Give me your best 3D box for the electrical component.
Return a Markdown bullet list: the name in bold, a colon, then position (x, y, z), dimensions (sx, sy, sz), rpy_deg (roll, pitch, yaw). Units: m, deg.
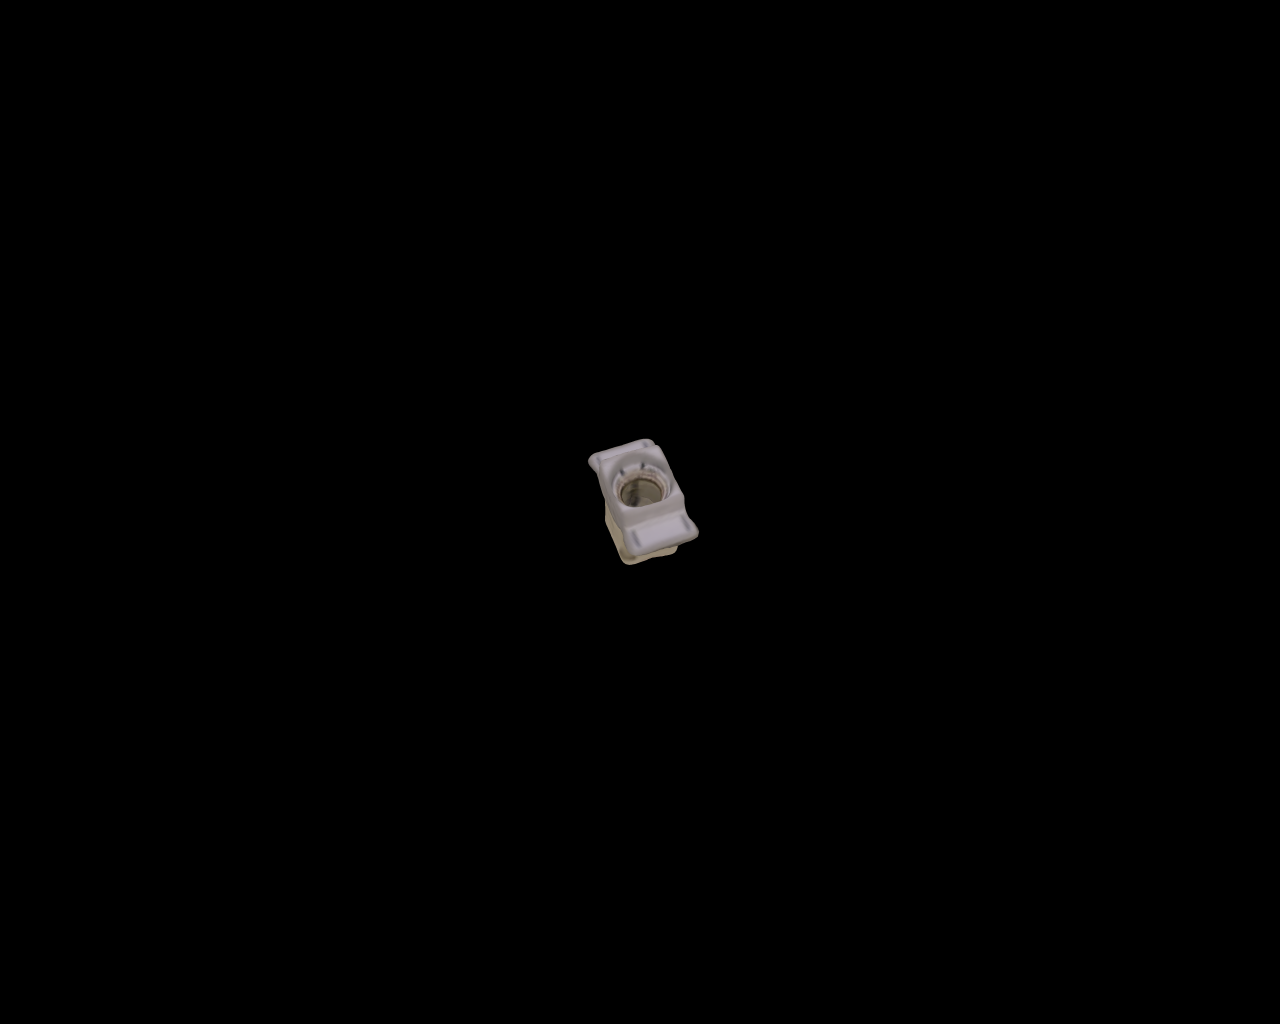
- **electrical component**: position (0.001, -0.003, 0.650), dimensions (0.042, 0.081, 0.063), rpy_deg (-15, -36, -11)
